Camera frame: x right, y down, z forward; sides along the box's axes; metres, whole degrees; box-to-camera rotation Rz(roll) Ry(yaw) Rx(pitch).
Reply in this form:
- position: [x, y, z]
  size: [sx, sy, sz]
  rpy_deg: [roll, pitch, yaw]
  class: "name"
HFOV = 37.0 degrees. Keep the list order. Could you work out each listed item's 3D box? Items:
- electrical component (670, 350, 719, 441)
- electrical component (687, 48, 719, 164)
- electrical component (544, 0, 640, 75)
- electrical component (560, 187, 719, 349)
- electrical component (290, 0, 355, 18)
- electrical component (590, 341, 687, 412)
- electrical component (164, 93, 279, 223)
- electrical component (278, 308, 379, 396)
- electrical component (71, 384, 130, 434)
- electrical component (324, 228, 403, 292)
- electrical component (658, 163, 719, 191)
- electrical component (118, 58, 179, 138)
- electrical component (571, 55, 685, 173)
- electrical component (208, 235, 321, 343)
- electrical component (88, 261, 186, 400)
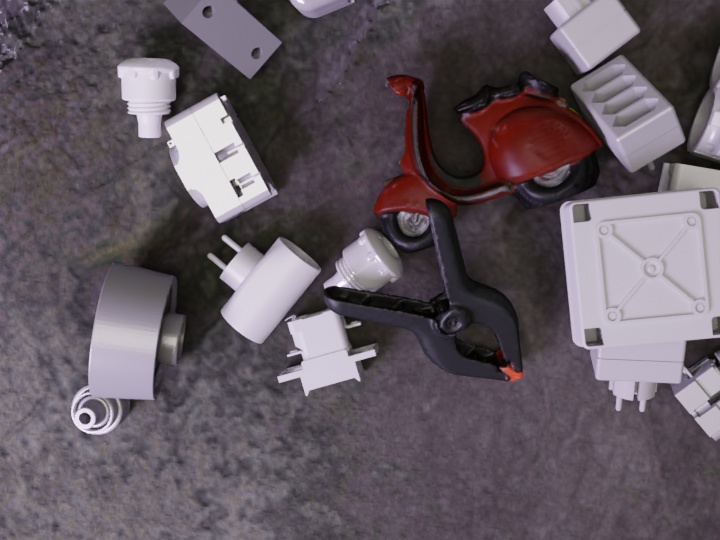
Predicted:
- position: [0.283, 0.094, 0.850]
  size: [0.055, 0.048, 0.066]
  rpy_deg: [-40, 92, 14]
  class: "electrical component"
- position: [0.301, -0.151, 0.799]
  size: [0.062, 0.089, 0.150]
  rpy_deg: [18, 97, 2]
  class: "electrical component"
- position: [0.166, -0.194, 0.815]
  size: [0.047, 0.065, 0.076]
  rpy_deg: [-37, 93, 7]
  class: "electrical component"
- position: [0.206, -0.001, 0.780]
  size: [0.109, 0.056, 0.108]
  rpy_deg: [-6, 91, 5]
  class: "electrical component"
- position: [-0.013, -0.235, 0.826]
  size: [0.095, 0.059, 0.053]
  rpy_deg: [-21, 94, 6]
  class: "electrical component"
- position: [0.217, 0.078, 0.851]
  size: [0.066, 0.047, 0.076]
  rpy_deg: [2, 112, 5]
  class: "electrical component"
- position: [-0.113, -0.086, 0.853]
  size: [0.056, 0.050, 0.089]
  rpy_deg: [-28, 93, 6]
  class: "electrical component"
- position: [-0.028, 0.062, 0.869]
  size: [0.081, 0.042, 0.063]
  rpy_deg: [-17, 91, 5]
  class: "electrical component"
- position: [-0.214, 0.113, 0.876]
  size: [0.043, 0.062, 0.043]
  rpy_deg: [0, 96, 4]
  class: "electrical component"
- position: [0.000, 0.000, 0.859]
  size: [0.062, 0.048, 0.048]
  rpy_deg: [-36, 93, 15]
  class: "electrical component"
- position: [0.278, -0.048, 0.831]
  size: [0.089, 0.050, 0.055]
  rpy_deg: [10, 96, 3]
  class: "electrical component"
- position: [-0.168, -0.137, 0.855]
  size: [0.048, 0.048, 0.062]
  rpy_deg: [2, 103, 4]
  class: "electrical component"
- position: [0.209, -0.107, 0.823]
  size: [0.047, 0.083, 0.075]
  rpy_deg: [-31, 132, 6]
  class: "electrical component"
- position: [-0.085, 0.005, 0.864]
  size: [0.079, 0.044, 0.077]
  rpy_deg: [39, 97, -1]
  class: "electrical component"
- position: [-0.171, 0.051, 0.846]
  size: [0.060, 0.108, 0.108]
  rpy_deg: [9, 97, -3]
  class: "electrical component"
